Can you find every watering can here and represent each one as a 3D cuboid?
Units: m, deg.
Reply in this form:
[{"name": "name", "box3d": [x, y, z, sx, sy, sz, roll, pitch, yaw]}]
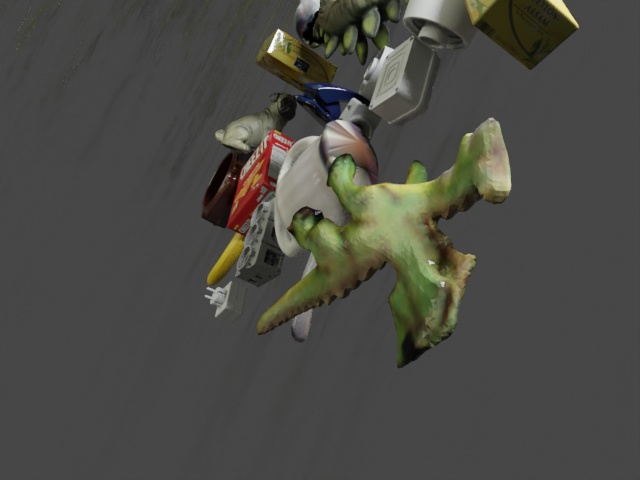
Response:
[{"name": "watering can", "box3d": [0.002, -0.040, 0.790, 0.220, 0.103, 0.356, -43, 43, 38]}]

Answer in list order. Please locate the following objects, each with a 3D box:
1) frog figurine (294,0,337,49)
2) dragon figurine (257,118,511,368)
[{"name": "frog figurine", "box3d": [0.001, -0.573, 1.319, 0.121, 0.135, 0.163, -21, 45, 35]}, {"name": "dragon figurine", "box3d": [0.062, 0.033, 0.585, 0.405, 0.121, 0.248, -56, 32, 18]}]
